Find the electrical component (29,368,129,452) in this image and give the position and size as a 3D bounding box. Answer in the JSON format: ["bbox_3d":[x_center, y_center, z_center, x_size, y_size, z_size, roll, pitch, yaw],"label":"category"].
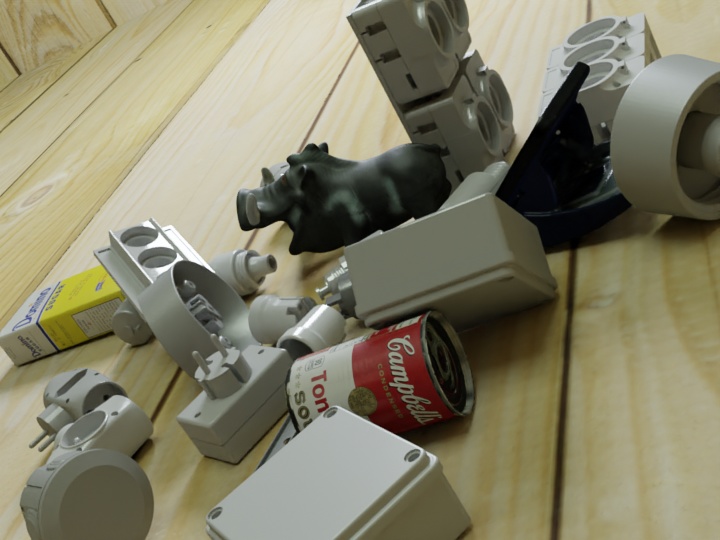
[{"bbox_3d":[-0.245,0.123,0.906,0.077,0.043,0.079,2,40,51],"label":"electrical component"}]

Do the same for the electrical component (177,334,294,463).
[{"bbox_3d":[-0.094,0.081,0.776,0.047,0.075,0.083,1,39,50],"label":"electrical component"}]

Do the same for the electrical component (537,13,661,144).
[{"bbox_3d":[0.207,-0.158,0.917,0.089,0.061,0.150,-18,27,25],"label":"electrical component"}]

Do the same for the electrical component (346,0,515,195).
[{"bbox_3d":[0.071,-0.170,0.941,0.060,0.186,0.105,-16,28,29],"label":"electrical component"}]

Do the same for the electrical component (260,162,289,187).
[{"bbox_3d":[-0.066,-0.079,1.084,0.055,0.055,0.047,-40,29,-20],"label":"electrical component"}]

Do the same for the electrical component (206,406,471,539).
[{"bbox_3d":[-0.014,0.139,0.597,0.109,0.056,0.109,-39,26,-20],"label":"electrical component"}]

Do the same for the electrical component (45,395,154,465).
[{"bbox_3d":[-0.213,0.138,0.839,0.079,0.044,0.077,-4,35,45],"label":"electrical component"}]

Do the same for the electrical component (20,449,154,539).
[{"bbox_3d":[-0.184,0.160,0.724,0.051,0.080,0.080,-8,32,51],"label":"electrical component"}]

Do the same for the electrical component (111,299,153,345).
[{"bbox_3d":[-0.208,0.038,1.033,0.040,0.040,0.078,-17,27,28],"label":"electrical component"}]

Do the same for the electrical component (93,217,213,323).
[{"bbox_3d":[-0.181,0.012,0.977,0.079,0.063,0.121,-20,40,-26],"label":"electrical component"}]

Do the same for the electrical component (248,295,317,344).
[{"bbox_3d":[-0.060,0.039,0.866,0.046,0.040,0.040,-4,35,34],"label":"electrical component"}]

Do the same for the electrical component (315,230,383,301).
[{"bbox_3d":[0.000,0.000,0.871,0.078,0.040,0.040,-31,24,-1],"label":"electrical component"}]

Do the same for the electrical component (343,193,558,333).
[{"bbox_3d":[0.062,0.002,0.712,0.109,0.056,0.109,-21,-18,21],"label":"electrical component"}]

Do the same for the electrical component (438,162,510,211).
[{"bbox_3d":[0.098,-0.055,0.864,0.043,0.043,0.081,-3,36,46],"label":"electrical component"}]

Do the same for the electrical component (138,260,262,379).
[{"bbox_3d":[-0.131,0.041,0.876,0.064,0.099,0.099,-36,24,3],"label":"electrical component"}]

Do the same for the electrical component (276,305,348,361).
[{"bbox_3d":[-0.035,0.053,0.810,0.040,0.040,0.046,-10,26,38],"label":"electrical component"}]

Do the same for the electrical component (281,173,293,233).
[{"bbox_3d":[-0.040,-0.066,1.012,0.057,0.078,0.058,-10,70,7],"label":"electrical component"}]

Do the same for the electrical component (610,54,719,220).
[{"bbox_3d":[0.225,-0.084,0.704,0.108,0.108,0.060,-38,31,-18],"label":"electrical component"}]

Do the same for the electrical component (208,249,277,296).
[{"bbox_3d":[-0.106,0.001,0.986,0.062,0.043,0.043,-16,28,28],"label":"electrical component"}]
